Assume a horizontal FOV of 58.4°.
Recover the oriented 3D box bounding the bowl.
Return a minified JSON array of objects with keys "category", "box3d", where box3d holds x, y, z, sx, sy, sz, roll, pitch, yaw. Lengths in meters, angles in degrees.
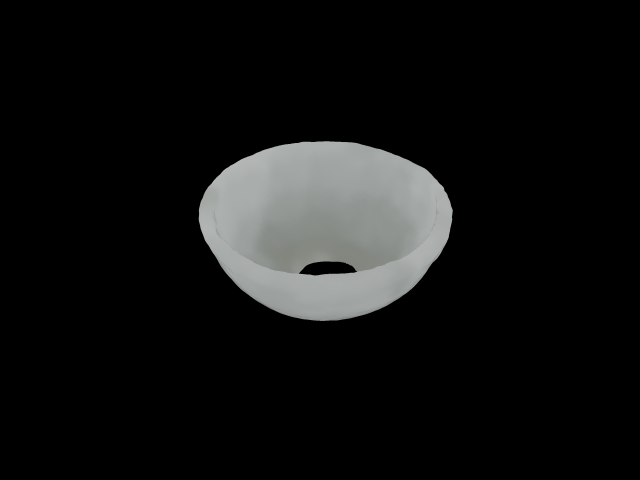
[{"category":"bowl","box3d":[0.004,0.001,0.400,0.167,0.075,0.167,0,39,0]}]
